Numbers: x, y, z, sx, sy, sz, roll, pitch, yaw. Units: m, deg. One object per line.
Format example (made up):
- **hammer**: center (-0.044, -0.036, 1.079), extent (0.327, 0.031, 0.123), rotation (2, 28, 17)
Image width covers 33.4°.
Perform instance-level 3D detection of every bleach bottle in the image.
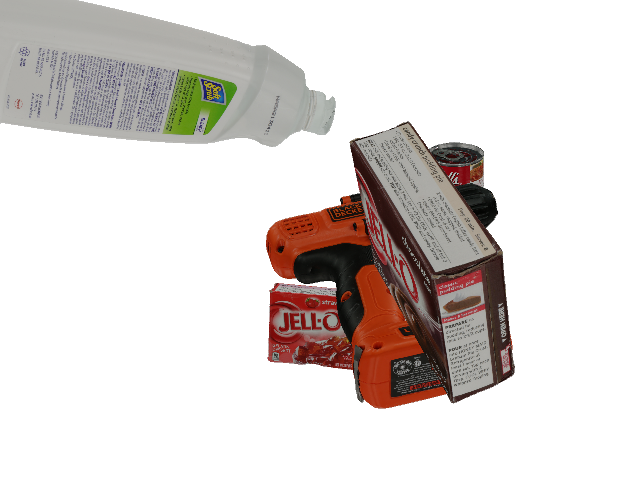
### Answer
- **bleach bottle**: center (-0.115, -0.109, 0.772), extent (0.250, 0.068, 0.103), rotation (10, -45, -14)

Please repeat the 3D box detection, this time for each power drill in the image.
- **power drill**: center (0.067, 0.029, 0.771), extent (0.184, 0.057, 0.188), rotation (-14, 37, -9)

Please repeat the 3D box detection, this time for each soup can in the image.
- **soup can**: center (0.161, -0.059, 1.284), extent (0.068, 0.102, 0.068), rotation (-2, 27, 1)

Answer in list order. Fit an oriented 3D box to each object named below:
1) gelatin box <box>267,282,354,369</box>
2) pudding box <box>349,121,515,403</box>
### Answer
- **gelatin box**: center (-0.005, 0.083, 1.029), extent (0.089, 0.073, 0.030), rotation (5, 15, 9)
- **pudding box**: center (0.054, 0.009, 0.529), extent (0.039, 0.090, 0.113), rotation (-22, 43, -7)
